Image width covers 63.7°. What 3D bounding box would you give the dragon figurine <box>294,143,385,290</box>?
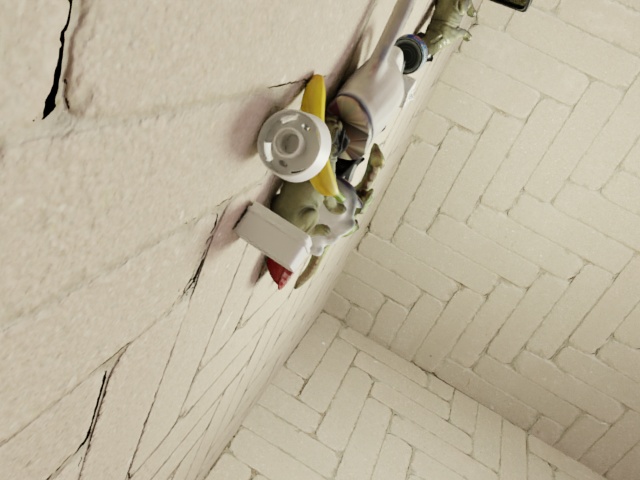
[{"bbox_3d":[0.052,-0.052,1.271,0.122,0.413,0.241,28,-8,-2],"label":"dragon figurine"}]

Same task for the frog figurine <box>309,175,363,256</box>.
[{"bbox_3d":[0.003,-0.053,1.052,0.137,0.161,0.121,36,-17,-5],"label":"frog figurine"}]

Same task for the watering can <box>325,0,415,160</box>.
[{"bbox_3d":[0.095,-0.286,0.943,0.104,0.228,0.340,28,-30,13],"label":"watering can"}]
